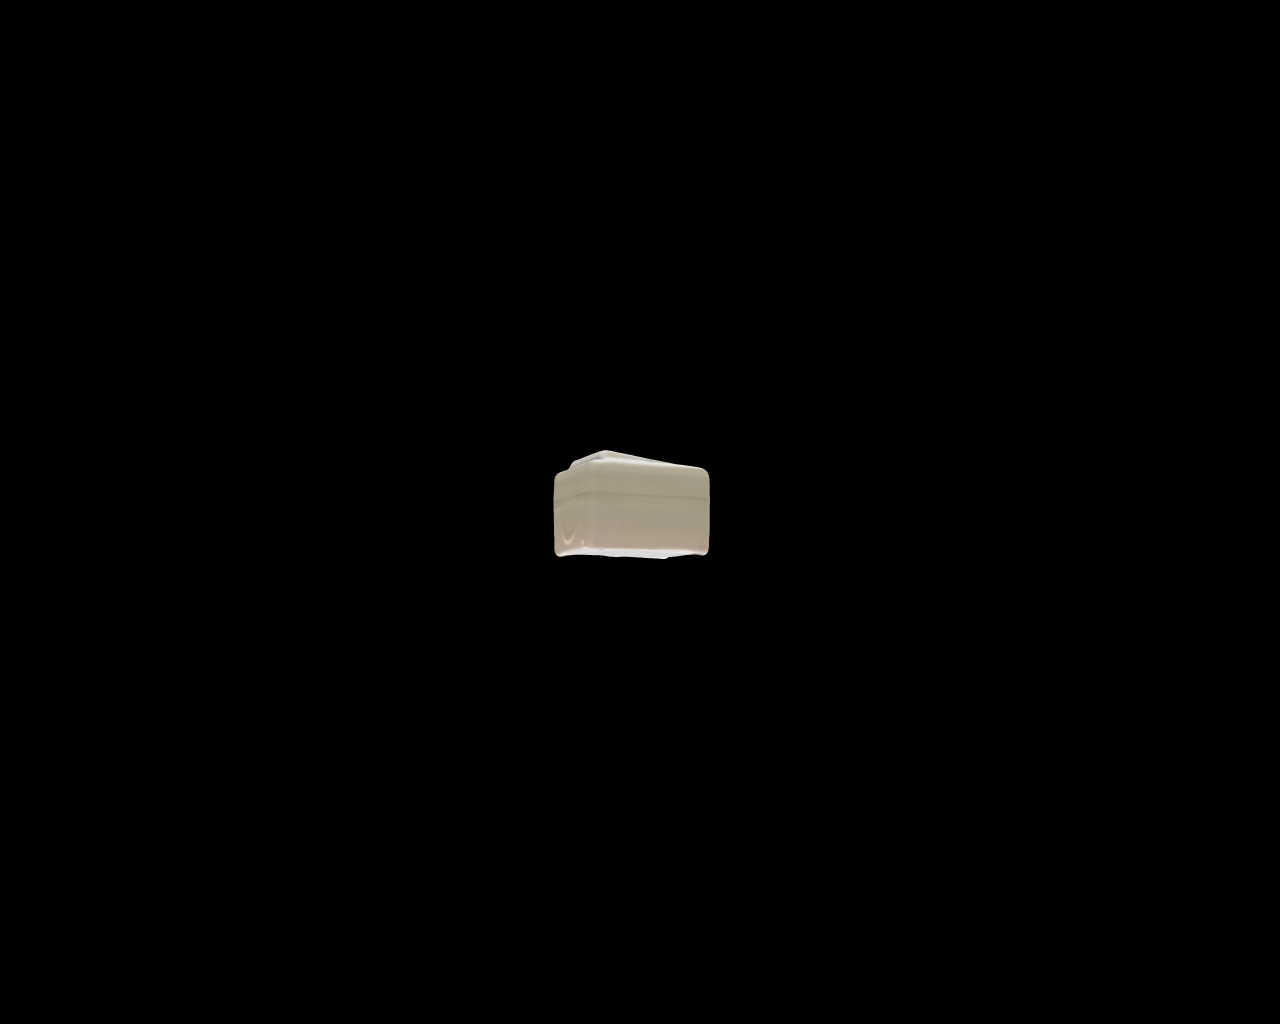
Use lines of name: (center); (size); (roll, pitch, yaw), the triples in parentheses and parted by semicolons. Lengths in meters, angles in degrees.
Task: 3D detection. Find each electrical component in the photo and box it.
electrical component: (0.001, -0.003, 0.650); (0.096, 0.061, 0.061); (3, -7, -26)
